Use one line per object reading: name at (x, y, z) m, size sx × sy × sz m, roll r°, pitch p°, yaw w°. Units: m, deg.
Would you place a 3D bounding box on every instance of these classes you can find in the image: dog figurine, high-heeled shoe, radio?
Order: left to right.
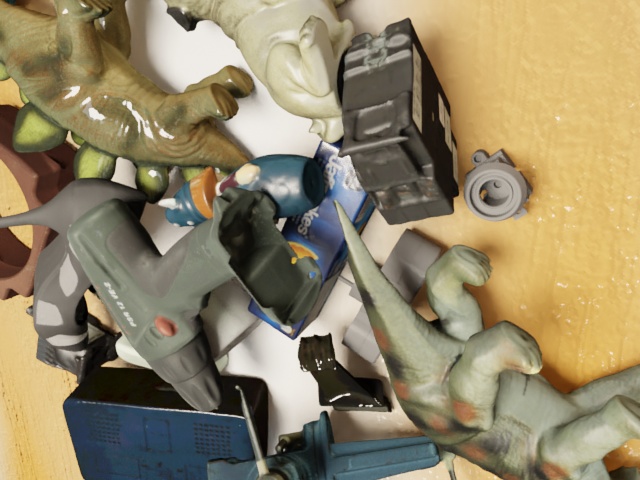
high-heeled shoe at (-0.239, 0.036, 0.582) m, size 0.145 × 0.086 × 0.248 m, roll -8°, pitch 138°, yaw -8°
radio at (-0.178, 0.232, 0.646) m, size 0.230 × 0.073 × 0.131 m, roll 3°, pitch 111°, yaw 10°
dog figurine at (-0.055, -0.175, 0.462) m, size 0.191 × 0.121 × 0.172 m, roll 7°, pitch 92°, yaw 28°

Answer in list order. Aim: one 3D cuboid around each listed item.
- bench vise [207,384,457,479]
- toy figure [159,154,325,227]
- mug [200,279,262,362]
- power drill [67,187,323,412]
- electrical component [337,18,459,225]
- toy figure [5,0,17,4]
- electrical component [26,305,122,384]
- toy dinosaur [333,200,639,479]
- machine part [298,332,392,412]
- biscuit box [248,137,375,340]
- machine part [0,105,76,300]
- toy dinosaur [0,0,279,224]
bench vise at (0.018, 0.225, 0.534) m, size 0.241 × 0.129 × 0.223 m, roll -10°, pitch 149°, yaw 1°
toy figure at (-0.071, -0.039, 0.474) m, size 0.155 × 0.058 × 0.064 m, roll -6°, pitch 123°, yaw 27°
mug at (-0.124, 0.072, 0.596) m, size 0.107 × 0.081 × 0.109 m, roll 50°, pitch 156°, yaw 6°
power drill at (-0.100, 0.052, 0.468) m, size 0.207 × 0.086 × 0.231 m, roll -19°, pitch 111°, yaw 41°
electrical component at (0.067, -0.080, 0.420) m, size 0.058 × 0.115 × 0.134 m, roll -8°, pitch 148°, yaw 27°
toy figure at (-0.391, -0.258, 0.584) m, size 0.180 × 0.089 × 0.082 m, roll -31°, pitch 85°, yaw 31°
electrical component at (-0.330, 0.127, 0.700) m, size 0.119 × 0.075 × 0.047 m, roll 23°, pitch 115°, yaw 10°
toy dinosaur at (0.144, 0.139, 0.454) m, size 0.405 × 0.131 × 0.192 m, roll 36°, pitch 120°, yaw 6°
machine part at (0.020, 0.142, 0.544) m, size 0.084 × 0.039 × 0.138 m, roll 2°, pitch 143°, yaw 29°
biscuit box at (-0.001, -0.002, 0.518) m, size 0.063 × 0.059 × 0.202 m, roll 32°, pitch 117°, yaw 12°
machine part at (-0.381, -0.046, 0.656) m, size 0.201 × 0.087 × 0.201 m, roll 35°, pitch 118°, yaw 7°
toy dinosaur at (-0.231, -0.156, 0.523) m, size 0.471 × 0.105 × 0.198 m, roll 38°, pitch 121°, yaw -3°
